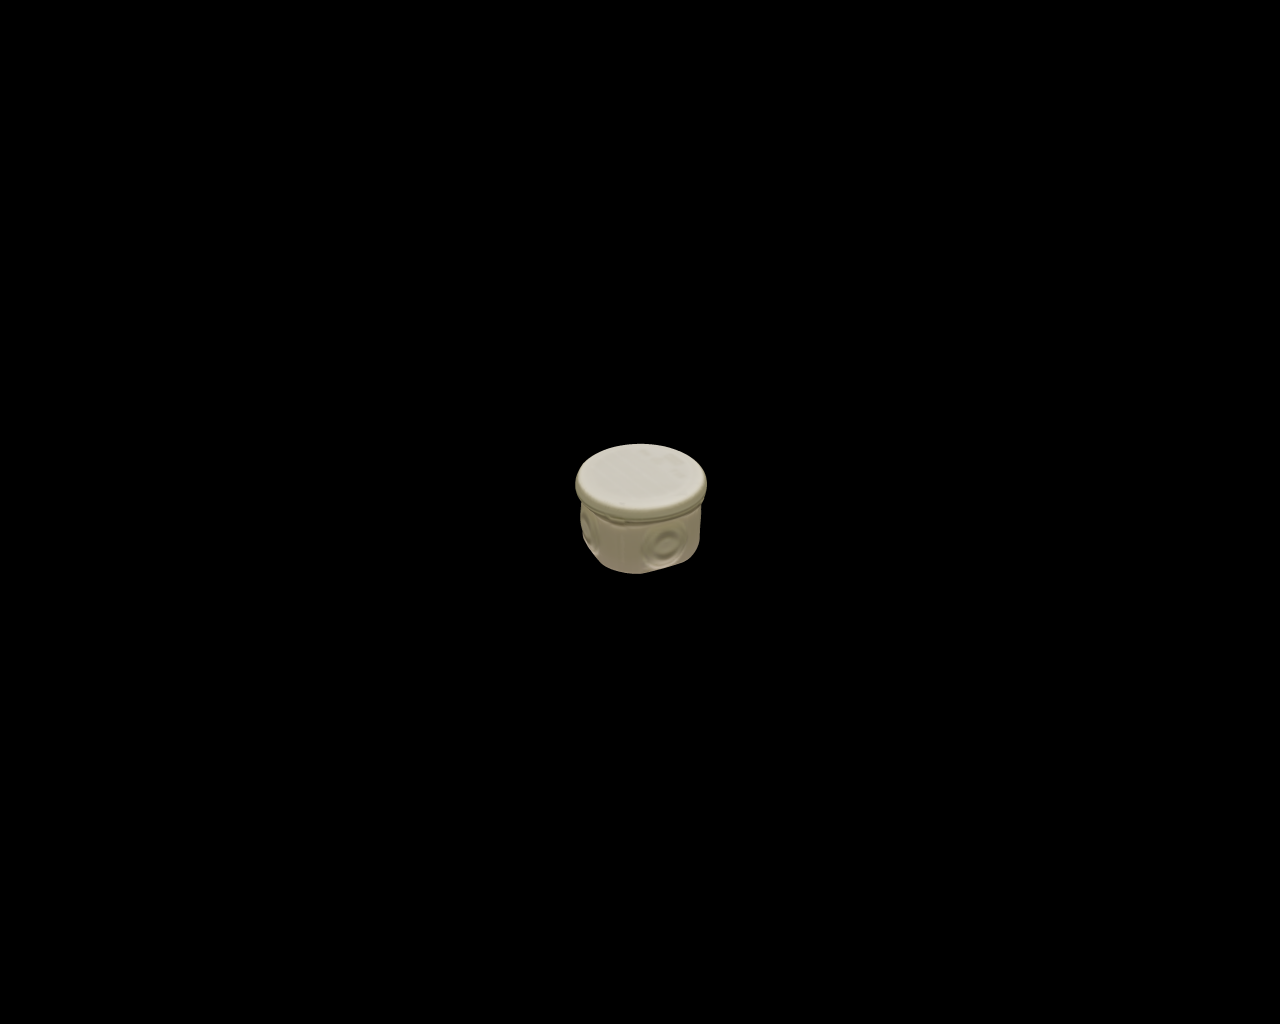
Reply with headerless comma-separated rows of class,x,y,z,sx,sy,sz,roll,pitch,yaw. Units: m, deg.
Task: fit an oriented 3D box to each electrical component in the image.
electrical component,0.001,-0.003,0.650,0.080,0.050,0.080,0,34,0
